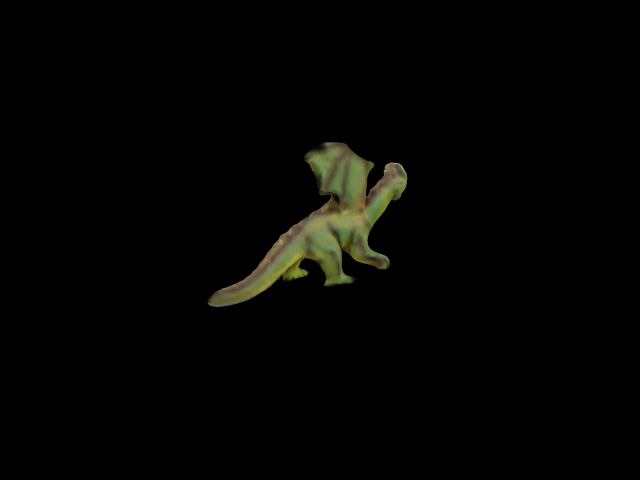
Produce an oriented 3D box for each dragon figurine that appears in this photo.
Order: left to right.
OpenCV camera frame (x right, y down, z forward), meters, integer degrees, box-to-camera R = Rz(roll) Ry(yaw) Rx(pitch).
[{"bbox_3d":[0.003,-0.043,0.850,0.413,0.239,0.123,-15,24,-35],"label":"dragon figurine"}]
